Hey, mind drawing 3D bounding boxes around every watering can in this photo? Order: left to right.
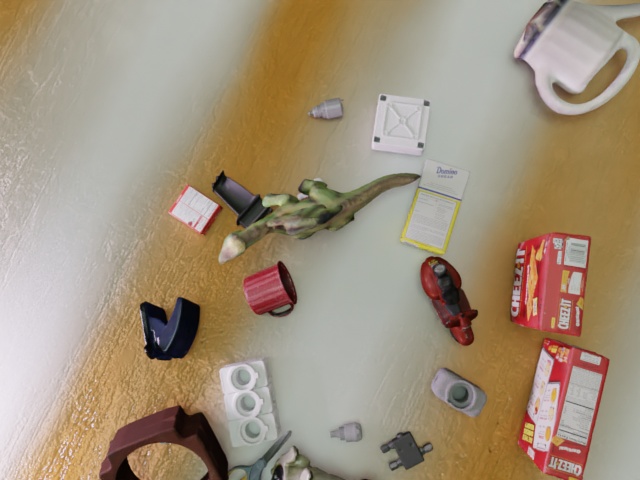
[{"bbox_3d":[0.542,-0.414,1.030,0.225,0.348,0.103,38,-2,9],"label":"watering can"}]

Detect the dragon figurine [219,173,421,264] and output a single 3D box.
[{"bbox_3d":[0.003,-0.048,0.951,0.409,0.121,0.245,-20,12,6],"label":"dragon figurine"}]
